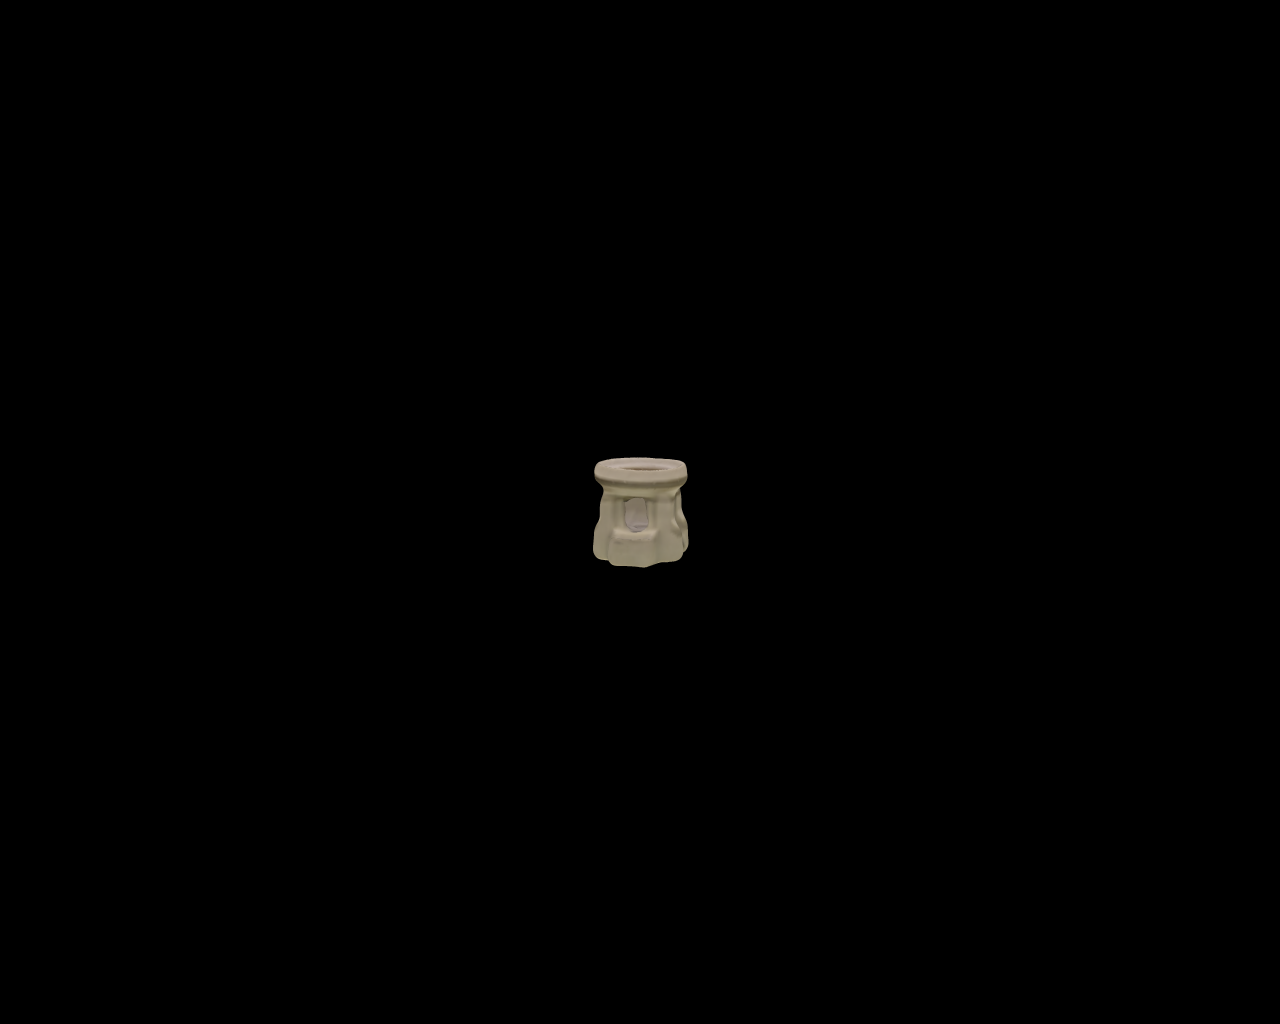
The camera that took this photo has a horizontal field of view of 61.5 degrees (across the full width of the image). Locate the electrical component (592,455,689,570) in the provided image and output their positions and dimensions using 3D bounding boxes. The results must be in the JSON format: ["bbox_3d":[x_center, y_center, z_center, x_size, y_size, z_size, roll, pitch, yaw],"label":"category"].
[{"bbox_3d":[0.001,-0.003,0.650,0.058,0.057,0.078,2,12,11],"label":"electrical component"}]
